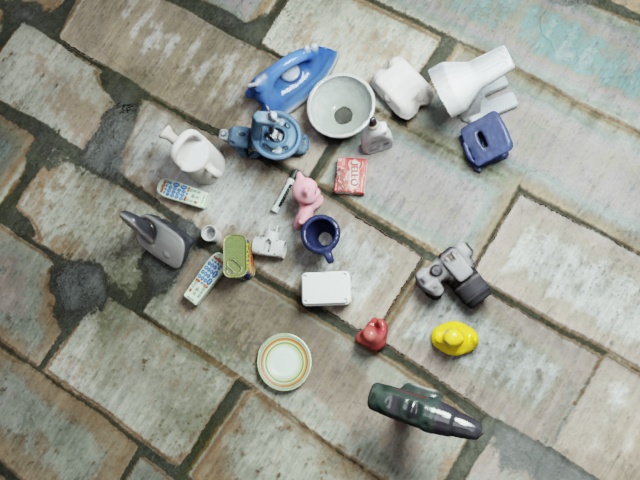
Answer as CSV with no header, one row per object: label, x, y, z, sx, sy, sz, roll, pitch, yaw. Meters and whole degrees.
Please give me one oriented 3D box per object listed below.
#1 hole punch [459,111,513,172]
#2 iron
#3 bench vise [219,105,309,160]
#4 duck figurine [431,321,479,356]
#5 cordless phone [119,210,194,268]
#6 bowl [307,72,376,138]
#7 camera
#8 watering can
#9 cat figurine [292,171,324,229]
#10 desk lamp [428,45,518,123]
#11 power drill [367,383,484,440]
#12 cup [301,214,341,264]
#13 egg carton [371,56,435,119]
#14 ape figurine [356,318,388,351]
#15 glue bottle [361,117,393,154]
hole punch,0.384,-0.228,1.331,0.101,0.091,0.108,-22,77,4
iron,-0.068,-0.416,1.406,0.258,0.141,0.118,-37,77,1
bench vise,-0.141,-0.243,1.346,0.207,0.220,0.121,-15,78,6
duck figurine,0.300,0.218,1.268,0.104,0.086,0.077,3,81,9
cordless phone,-0.393,-0.008,1.361,0.147,0.185,0.094,29,86,13
bowl,0.055,-0.319,1.405,0.167,0.075,0.167,-1,80,8
camera,0.305,0.092,1.281,0.143,0.101,0.136,-37,77,1
watering can,-0.312,-0.209,1.379,0.172,0.194,0.101,16,83,11
cat figurine,-0.035,-0.092,1.356,0.067,0.118,0.128,7,81,10
desk lamp,0.348,-0.349,1.294,0.203,0.214,0.118,-23,77,4
power drill,0.215,0.352,1.194,0.229,0.208,0.076,14,82,11
cup,0.012,0.005,1.344,0.091,0.095,0.118,-22,78,4
egg carton,0.199,-0.370,1.395,0.107,0.069,0.150,-41,77,0
ape figurine,0.117,0.214,1.293,0.077,0.092,0.076,-16,78,6
glue bottle,0.129,-0.249,1.331,0.078,0.173,0.037,-15,78,6
